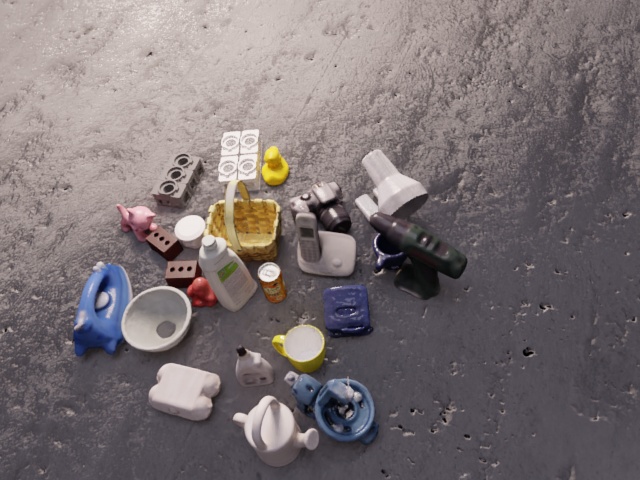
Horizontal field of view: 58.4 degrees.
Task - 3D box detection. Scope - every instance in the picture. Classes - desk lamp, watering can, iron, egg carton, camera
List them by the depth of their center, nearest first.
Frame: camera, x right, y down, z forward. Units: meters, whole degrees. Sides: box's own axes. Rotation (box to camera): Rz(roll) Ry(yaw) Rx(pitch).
[{"bbox_3d":[-0.088,0.369,1.121,0.172,0.194,0.101,-7,55,3],"label":"watering can"},{"bbox_3d":[-0.296,0.332,1.251,0.150,0.069,0.107,9,58,14],"label":"egg carton"},{"bbox_3d":[-0.526,0.141,1.369,0.118,0.142,0.258,-5,55,5],"label":"iron"},{"bbox_3d":[0.166,-0.107,1.401,0.118,0.214,0.202,-29,57,-12],"label":"desk lamp"},{"bbox_3d":[0.009,-0.073,1.468,0.143,0.101,0.136,-26,56,-10],"label":"camera"}]

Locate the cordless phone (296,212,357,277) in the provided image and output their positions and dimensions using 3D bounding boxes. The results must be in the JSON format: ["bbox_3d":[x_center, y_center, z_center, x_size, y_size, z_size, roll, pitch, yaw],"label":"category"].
[{"bbox_3d":[0.013,0.005,1.362,0.147,0.185,0.094,3,56,10],"label":"cordless phone"}]

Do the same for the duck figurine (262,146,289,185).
[{"bbox_3d":[-0.129,-0.212,1.590,0.077,0.086,0.104,-1,56,7],"label":"duck figurine"}]

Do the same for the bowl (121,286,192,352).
[{"bbox_3d":[-0.374,0.198,1.350,0.167,0.075,0.167,-4,55,5],"label":"bowl"}]

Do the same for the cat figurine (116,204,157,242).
[{"bbox_3d":[-0.486,-0.059,1.515,0.127,0.118,0.067,26,63,23],"label":"cat figurine"}]

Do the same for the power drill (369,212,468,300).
[{"bbox_3d":[0.216,0.042,1.295,0.229,0.209,0.076,23,62,22],"label":"power drill"}]

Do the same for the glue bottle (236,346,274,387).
[{"bbox_3d":[-0.149,0.263,1.214,0.078,0.173,0.037,-7,55,3],"label":"glue bottle"}]

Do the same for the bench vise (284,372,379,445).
[{"bbox_3d":[0.012,0.320,1.125,0.207,0.220,0.121,9,57,14],"label":"bench vise"}]

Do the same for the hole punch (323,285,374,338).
[{"bbox_3d":[0.063,0.163,1.304,0.108,0.091,0.101,-6,55,4],"label":"hole punch"}]

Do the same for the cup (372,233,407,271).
[{"bbox_3d":[0.167,0.042,1.371,0.091,0.095,0.118,23,62,22],"label":"cup"}]

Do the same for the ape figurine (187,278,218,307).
[{"bbox_3d":[-0.283,0.121,1.380,0.077,0.092,0.076,37,68,28],"label":"ape figurine"}]
